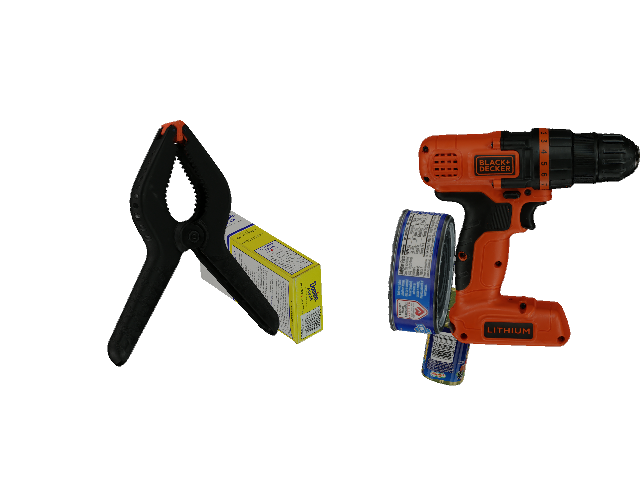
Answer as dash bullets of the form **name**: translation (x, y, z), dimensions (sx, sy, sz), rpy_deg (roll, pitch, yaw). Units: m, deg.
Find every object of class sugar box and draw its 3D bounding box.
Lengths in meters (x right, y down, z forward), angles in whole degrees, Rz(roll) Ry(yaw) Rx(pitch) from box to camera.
- **sugar box**: translation (-0.070, 0.035, 1.202), dimensions (0.048, 0.093, 0.176), rpy_deg (-25, 41, -31)

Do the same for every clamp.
- **clamp**: translation (-0.110, 0.001, 0.941), dimensions (0.164, 0.210, 0.036), rpy_deg (0, 0, -33)

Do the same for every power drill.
- **power drill**: translation (0.179, -0.004, 0.925), dimensions (0.184, 0.188, 0.057), rpy_deg (1, 13, 13)

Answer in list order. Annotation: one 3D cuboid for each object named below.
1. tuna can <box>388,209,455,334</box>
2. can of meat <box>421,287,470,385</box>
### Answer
- **tuna can**: translation (0.072, 0.022, 0.743), dimensions (0.034, 0.086, 0.086), rpy_deg (6, 1, 14)
- **can of meat**: translation (0.157, 0.116, 1.300), dimensions (0.057, 0.084, 0.102), rpy_deg (10, 23, 6)
